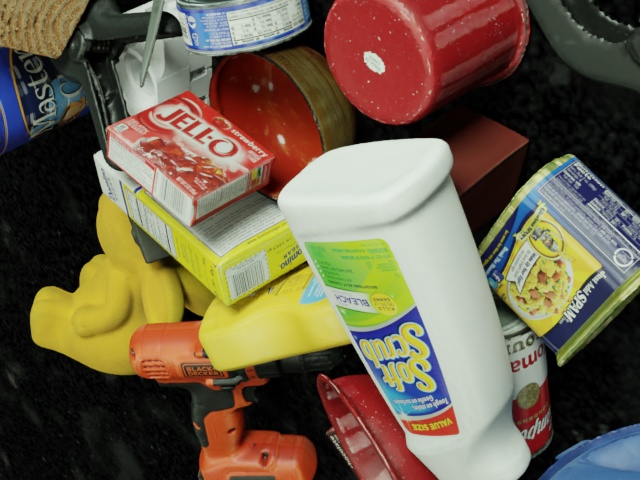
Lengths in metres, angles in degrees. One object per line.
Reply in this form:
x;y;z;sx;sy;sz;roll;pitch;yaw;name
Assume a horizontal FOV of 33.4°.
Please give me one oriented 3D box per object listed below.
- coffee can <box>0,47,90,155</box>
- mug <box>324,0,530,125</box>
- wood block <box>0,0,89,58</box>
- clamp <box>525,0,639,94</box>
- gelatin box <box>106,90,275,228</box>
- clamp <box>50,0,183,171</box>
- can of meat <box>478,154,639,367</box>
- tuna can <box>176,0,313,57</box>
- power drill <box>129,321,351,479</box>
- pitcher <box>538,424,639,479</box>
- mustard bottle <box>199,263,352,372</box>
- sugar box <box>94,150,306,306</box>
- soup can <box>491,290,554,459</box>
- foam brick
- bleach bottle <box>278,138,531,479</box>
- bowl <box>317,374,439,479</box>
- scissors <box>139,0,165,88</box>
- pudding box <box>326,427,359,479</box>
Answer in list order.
-0.240;-0.137;0.876;0.103;0.140;0.103;29;136;32;coffee can
0.055;-0.126;0.595;0.093;0.081;0.117;18;130;41;mug
-0.244;-0.235;0.776;0.090;0.090;0.206;-55;50;28;wood block
0.177;-0.105;0.510;0.210;0.036;0.165;45;142;14;clamp
-0.087;-0.057;0.710;0.089;0.073;0.030;39;139;24;gelatin box
-0.155;-0.146;0.766;0.120;0.039;0.172;-54;57;28;clamp
0.144;0.011;0.622;0.084;0.057;0.102;46;143;16;can of meat
-0.050;-0.150;0.694;0.086;0.086;0.034;15;126;42;tuna can
-0.054;0.138;0.912;0.184;0.057;0.187;-2;129;14;power drill
0.227;0.240;0.660;0.145;0.149;0.243;-16;109;37;pitcher
0.011;0.043;0.756;0.192;0.096;0.058;-16;106;34;mustard bottle
-0.085;-0.029;0.798;0.176;0.093;0.048;37;146;41;sugar box
0.116;0.087;0.703;0.069;0.068;0.102;17;129;41;soup can
0.079;-0.036;0.642;0.053;0.078;0.051;35;142;27;foam brick
0.070;0.064;0.621;0.103;0.068;0.251;1;125;46;bleach bottle
0.060;0.153;0.747;0.162;0.055;0.162;59;169;19;bowl
-0.103;-0.208;0.694;0.096;0.016;0.202;40;114;44;scissors
0.068;0.183;0.857;0.113;0.039;0.090;57;144;-1;pudding box
